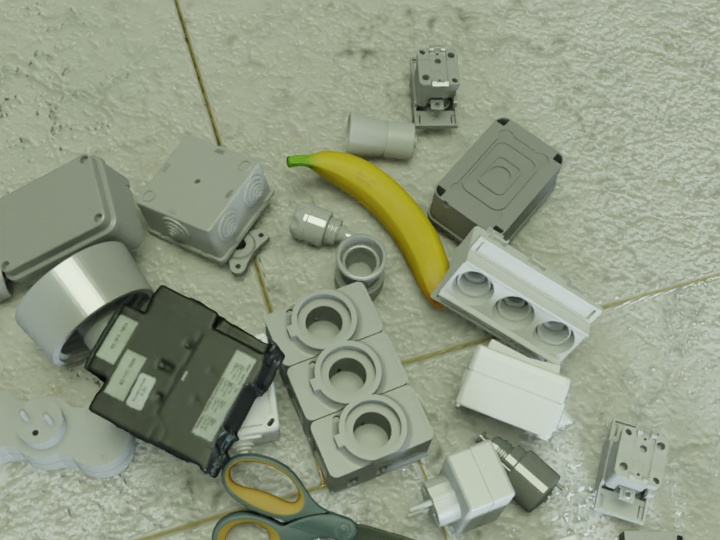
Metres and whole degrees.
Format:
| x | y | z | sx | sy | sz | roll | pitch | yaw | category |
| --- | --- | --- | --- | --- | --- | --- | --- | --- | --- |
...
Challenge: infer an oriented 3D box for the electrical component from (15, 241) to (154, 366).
| x | y | z | sx | sy | sz | roll | pitch | yaw | category |
| --- | --- | --- | --- | --- | --- | --- | --- | --- | --- |
| -0.220 | 0.034 | 0.887 | 0.108 | 0.108 | 0.060 | -36 | 77 | -19 | electrical component |

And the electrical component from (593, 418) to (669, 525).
| x | y | z | sx | sy | sz | roll | pitch | yaw | category |
| --- | --- | --- | --- | --- | --- | --- | --- | --- | --- |
| 0.221 | 0.159 | 0.874 | 0.042 | 0.063 | 0.081 | 16 | 64 | 5 | electrical component |

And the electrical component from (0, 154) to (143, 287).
| x | y | z | sx | sy | sz | roll | pitch | yaw | category |
| --- | --- | --- | --- | --- | --- | --- | --- | --- | --- |
| -0.253 | -0.040 | 0.923 | 0.113 | 0.057 | 0.078 | -25 | 65 | 13 | electrical component |

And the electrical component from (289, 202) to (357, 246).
| x | y | z | sx | sy | sz | roll | pitch | yaw | category |
| --- | --- | --- | --- | --- | --- | --- | --- | --- | --- |
| -0.031 | -0.037 | 0.971 | 0.061 | 0.035 | 0.035 | 20 | 64 | 3 | electrical component |

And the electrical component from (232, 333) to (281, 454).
| x | y | z | sx | sy | sz | roll | pitch | yaw | category |
| --- | --- | --- | --- | --- | --- | --- | --- | --- | --- |
| -0.100 | 0.108 | 0.885 | 0.062 | 0.061 | 0.096 | -8 | 72 | -5 | electrical component |

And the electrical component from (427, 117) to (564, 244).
| x | y | z | sx | sy | sz | roll | pitch | yaw | category |
| --- | --- | --- | --- | --- | --- | --- | --- | --- | --- |
| 0.123 | -0.073 | 0.985 | 0.078 | 0.057 | 0.113 | 37 | 67 | 14 | electrical component |

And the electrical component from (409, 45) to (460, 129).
| x | y | z | sx | sy | sz | roll | pitch | yaw | category |
| --- | --- | --- | --- | --- | --- | --- | --- | --- | --- |
| 0.072 | -0.177 | 1.030 | 0.042 | 0.063 | 0.081 | -2 | 64 | -3 | electrical component |

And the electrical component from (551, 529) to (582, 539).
| x | y | z | sx | sy | sz | roll | pitch | yaw | category |
| --- | --- | --- | --- | --- | --- | --- | --- | --- | --- |
| 0.142 | 0.244 | 0.828 | 0.096 | 0.061 | 0.061 | -13 | 65 | -10 | electrical component |

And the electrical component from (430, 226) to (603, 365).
| x | y | z | sx | sy | sz | roll | pitch | yaw | category |
| --- | --- | --- | --- | --- | --- | --- | --- | --- | --- |
| 0.134 | 0.020 | 0.919 | 0.121 | 0.078 | 0.063 | 31 | 37 | -8 | electrical component |

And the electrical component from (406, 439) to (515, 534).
| x | y | z | sx | sy | sz | roll | pitch | yaw | category |
| --- | --- | --- | --- | --- | --- | --- | --- | --- | --- |
| 0.072 | 0.178 | 0.844 | 0.076 | 0.083 | 0.047 | -18 | 66 | -12 | electrical component |

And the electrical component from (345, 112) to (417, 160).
| x | y | z | sx | sy | sz | roll | pitch | yaw | category |
| --- | --- | --- | --- | --- | --- | --- | --- | --- | --- |
| 0.021 | -0.124 | 1.014 | 0.065 | 0.044 | 0.044 | 6 | 64 | -6 | electrical component |

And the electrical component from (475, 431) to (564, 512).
| x | y | z | sx | sy | sz | roll | pitch | yaw | category |
| --- | --- | --- | --- | --- | --- | --- | --- | --- | --- |
| 0.127 | 0.162 | 0.879 | 0.078 | 0.040 | 0.040 | 41 | 69 | 16 | electrical component |

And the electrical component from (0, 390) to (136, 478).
| x | y | z | sx | sy | sz | roll | pitch | yaw | category |
| --- | --- | --- | --- | --- | --- | --- | --- | --- | --- |
| -0.252 | 0.125 | 0.856 | 0.138 | 0.073 | 0.052 | 8 | 64 | 0 | electrical component |

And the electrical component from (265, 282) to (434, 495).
| x | y | z | sx | sy | sz | roll | pitch | yaw | category |
| --- | --- | --- | --- | --- | --- | --- | --- | --- | --- |
| -0.011 | 0.095 | 0.892 | 0.089 | 0.061 | 0.150 | -20 | 67 | -13 | electrical component |

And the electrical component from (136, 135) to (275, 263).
| x | y | z | sx | sy | sz | roll | pitch | yaw | category |
| --- | --- | --- | --- | --- | --- | --- | --- | --- | --- |
| -0.139 | -0.066 | 0.959 | 0.100 | 0.048 | 0.099 | 22 | 64 | 23 | electrical component |

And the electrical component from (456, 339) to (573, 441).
| x | y | z | sx | sy | sz | roll | pitch | yaw | category |
| --- | --- | --- | --- | --- | --- | --- | --- | --- | --- |
| 0.133 | 0.099 | 0.890 | 0.096 | 0.061 | 0.061 | 20 | 87 | 7 | electrical component |

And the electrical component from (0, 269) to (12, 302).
| x | y | z | sx | sy | sz | roll | pitch | yaw | category |
| --- | --- | --- | --- | --- | --- | --- | --- | --- | --- |
| -0.338 | 0.026 | 0.916 | 0.077 | 0.044 | 0.079 | -14 | 66 | -10 | electrical component |

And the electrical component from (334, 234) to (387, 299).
| x | y | z | sx | sy | sz | roll | pitch | yaw | category |
| --- | --- | --- | --- | --- | --- | --- | --- | --- | --- |
| 0.000 | 0.000 | 0.943 | 0.045 | 0.055 | 0.045 | 1 | 64 | -2 | electrical component |
